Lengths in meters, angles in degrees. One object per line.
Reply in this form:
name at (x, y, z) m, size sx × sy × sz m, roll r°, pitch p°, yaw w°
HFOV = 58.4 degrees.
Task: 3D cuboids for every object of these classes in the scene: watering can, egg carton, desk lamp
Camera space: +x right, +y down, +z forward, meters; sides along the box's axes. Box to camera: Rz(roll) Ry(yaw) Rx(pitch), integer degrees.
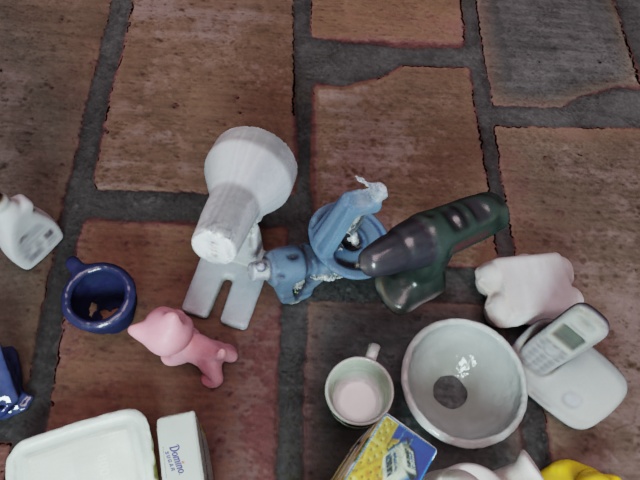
watering can at (0.171, 0.299, 0.644) m, size 0.100 × 0.194 × 0.173 m, roll 35°, pitch 66°, yaw 12°
egg carton at (0.304, 0.074, 0.836) m, size 0.150 × 0.069 × 0.107 m, roll -6°, pitch 65°, yaw -8°
desk lamp at (-0.110, -0.014, 0.759) m, size 0.118 × 0.213 × 0.203 m, roll 15°, pitch 64°, yaw 2°

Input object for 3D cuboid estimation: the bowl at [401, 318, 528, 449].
bowl at (0.183, 0.194, 0.763) m, size 0.167 × 0.075 × 0.167 m, roll 2°, pitch 64°, yaw -4°

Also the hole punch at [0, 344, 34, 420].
hole punch at (-0.428, 0.177, 0.704) m, size 0.109 × 0.091 × 0.101 m, roll -19°, pitch 67°, yaw -14°

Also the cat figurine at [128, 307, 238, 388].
cat figurine at (-0.174, 0.129, 0.737) m, size 0.127 × 0.118 × 0.067 m, roll 23°, pitch 64°, yaw 6°

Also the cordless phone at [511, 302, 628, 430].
cordless phone at (0.333, 0.158, 0.733) m, size 0.147 × 0.185 × 0.094 m, roll 38°, pitch 67°, yaw 13°

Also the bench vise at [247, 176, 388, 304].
bench vise at (0.014, 0.011, 0.755) m, size 0.208 × 0.220 × 0.121 m, roll -35°, pitch 72°, yaw -19°

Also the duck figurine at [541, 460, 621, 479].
duck figurine at (0.325, 0.312, 0.713) m, size 0.104 × 0.086 × 0.077 m, roll -4°, pitch 65°, yaw -7°

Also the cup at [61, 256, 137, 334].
cup at (-0.292, 0.079, 0.762) m, size 0.092 × 0.095 × 0.117 m, roll -39°, pitch 73°, yaw -21°

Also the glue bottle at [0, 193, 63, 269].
glue bottle at (-0.402, -0.026, 0.759) m, size 0.037 × 0.173 × 0.078 m, roll 34°, pitch 66°, yaw 12°

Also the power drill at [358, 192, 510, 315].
power drill at (0.138, 0.023, 0.767) m, size 0.230 × 0.208 × 0.075 m, roll -27°, pitch 69°, yaw -17°
